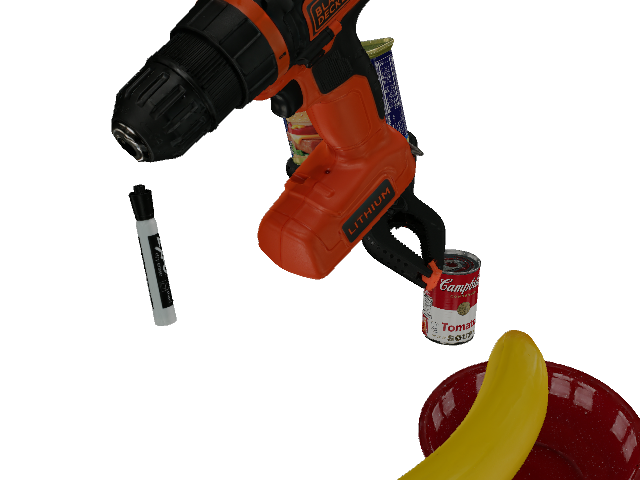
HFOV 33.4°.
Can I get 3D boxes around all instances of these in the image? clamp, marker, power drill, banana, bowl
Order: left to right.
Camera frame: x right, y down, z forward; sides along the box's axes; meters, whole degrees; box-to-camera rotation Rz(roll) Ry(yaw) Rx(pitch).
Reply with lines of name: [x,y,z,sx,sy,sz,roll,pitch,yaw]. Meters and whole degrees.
marker: [-0.141,0.012,0.895,0.020,0.121,0.020,-8,15,2]
power drill: [-0.015,-0.063,0.551,0.057,0.184,0.187,31,-25,29]
clamp: [0.064,-0.032,1.156,0.164,0.210,0.036,-10,-36,-19]
banana: [0.073,0.104,0.552,0.070,0.037,0.197,22,41,37]
bowl: [0.151,0.157,0.770,0.162,0.055,0.162,-1,36,1]

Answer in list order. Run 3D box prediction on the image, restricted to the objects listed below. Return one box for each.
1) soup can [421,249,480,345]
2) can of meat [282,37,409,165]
soup can: [0.162,0.071,1.332,0.068,0.102,0.068,1,24,-1]
can of meat: [0.015,-0.109,0.847,0.102,0.084,0.057,-2,21,33]
